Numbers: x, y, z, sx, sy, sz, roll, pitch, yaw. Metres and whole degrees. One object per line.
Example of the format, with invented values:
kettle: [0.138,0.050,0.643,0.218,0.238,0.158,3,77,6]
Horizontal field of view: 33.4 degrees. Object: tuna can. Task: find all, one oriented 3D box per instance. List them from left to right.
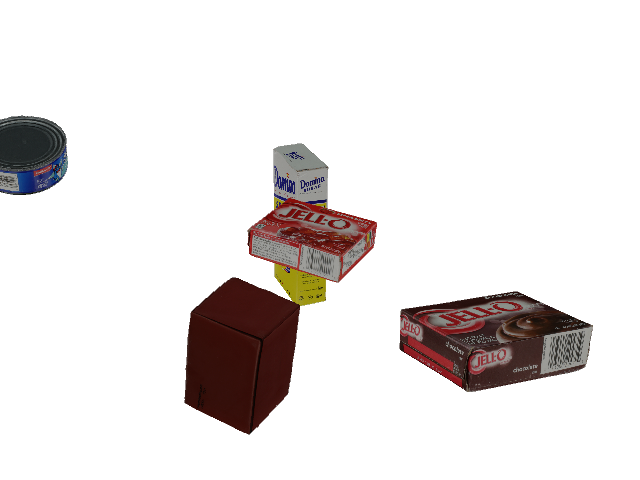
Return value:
tuna can: [-0.288,-0.082,1.030,0.086,0.034,0.086,3,42,-3]

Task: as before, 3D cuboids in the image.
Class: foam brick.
foam brick: [-0.051,0.073,0.686,0.053,0.078,0.051,22,35,20]

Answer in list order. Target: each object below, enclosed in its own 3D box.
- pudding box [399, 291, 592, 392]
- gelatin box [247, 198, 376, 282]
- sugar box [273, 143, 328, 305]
pudding box: [0.128,0.072,0.789,0.113,0.039,0.090,-5,17,-28]
gelatin box: [-0.007,-0.003,0.914,0.089,0.030,0.073,17,30,22]
sugar box: [-0.026,-0.019,1.289,0.048,0.176,0.093,-10,25,-18]
